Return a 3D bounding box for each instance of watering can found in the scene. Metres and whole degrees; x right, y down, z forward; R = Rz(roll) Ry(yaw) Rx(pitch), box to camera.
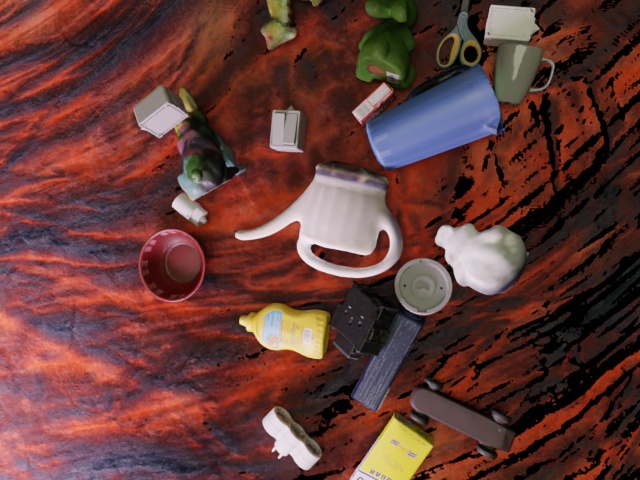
[{"bbox_3d":[0.003,-0.052,1.041,0.348,0.104,0.224,14,92,14],"label":"watering can"}]

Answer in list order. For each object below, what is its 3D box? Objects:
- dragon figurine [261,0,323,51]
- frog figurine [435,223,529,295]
[{"bbox_3d":[-0.040,-0.602,1.080,0.242,0.123,0.408,27,98,-5],"label":"dragon figurine"},{"bbox_3d":[0.298,0.022,0.964,0.159,0.125,0.135,38,118,-1],"label":"frog figurine"}]
